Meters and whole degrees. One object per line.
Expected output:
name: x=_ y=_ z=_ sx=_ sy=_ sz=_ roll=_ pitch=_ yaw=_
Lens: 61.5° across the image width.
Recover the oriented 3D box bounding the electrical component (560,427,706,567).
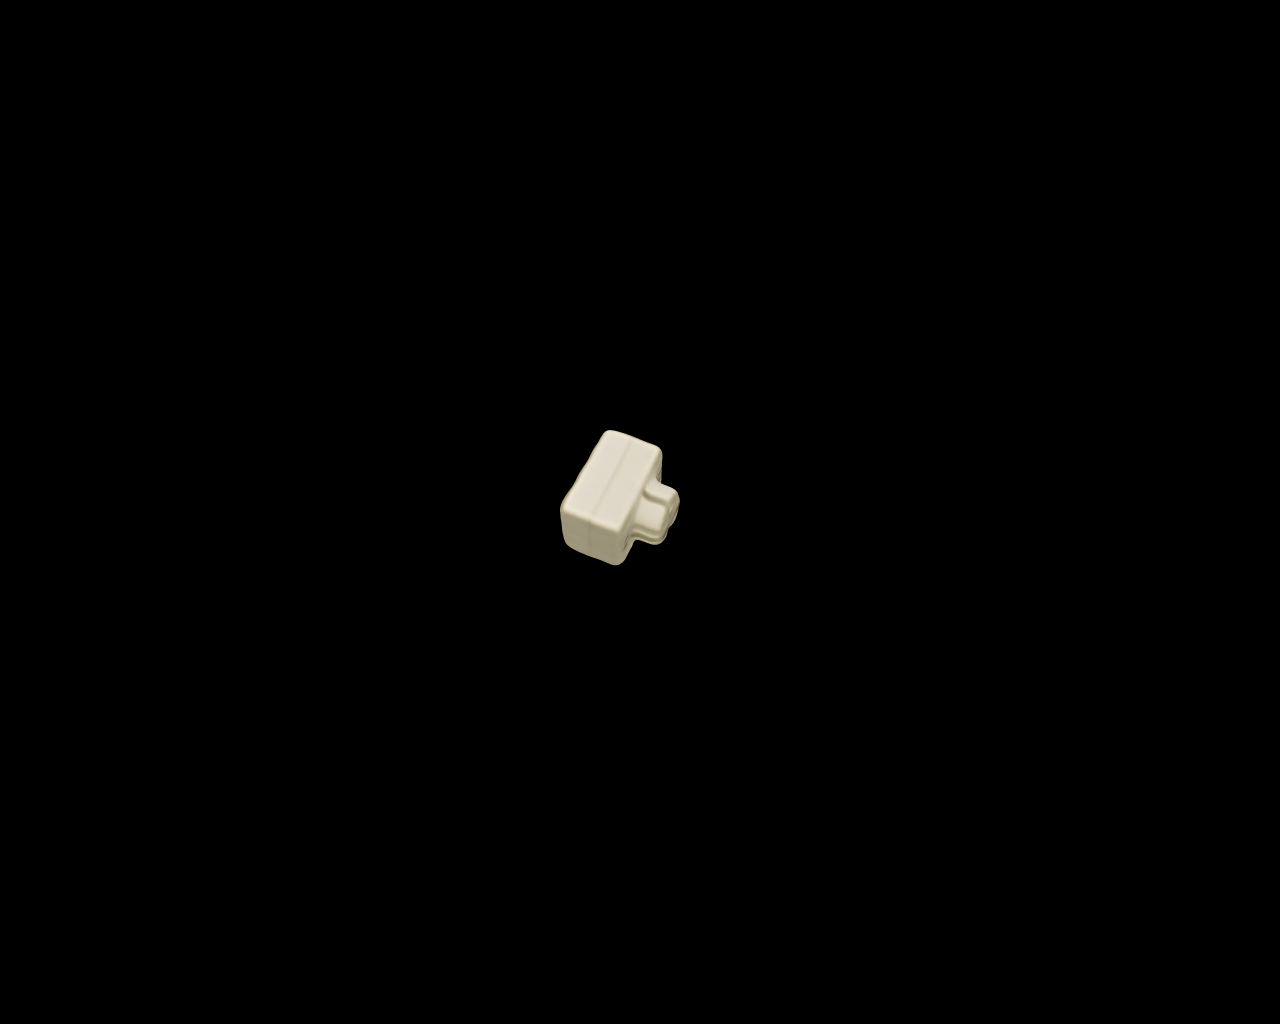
electrical component: x=0.001 y=-0.003 z=0.650 sx=0.077 sy=0.066 sz=0.047 roll=21 pitch=-28 yaw=12
